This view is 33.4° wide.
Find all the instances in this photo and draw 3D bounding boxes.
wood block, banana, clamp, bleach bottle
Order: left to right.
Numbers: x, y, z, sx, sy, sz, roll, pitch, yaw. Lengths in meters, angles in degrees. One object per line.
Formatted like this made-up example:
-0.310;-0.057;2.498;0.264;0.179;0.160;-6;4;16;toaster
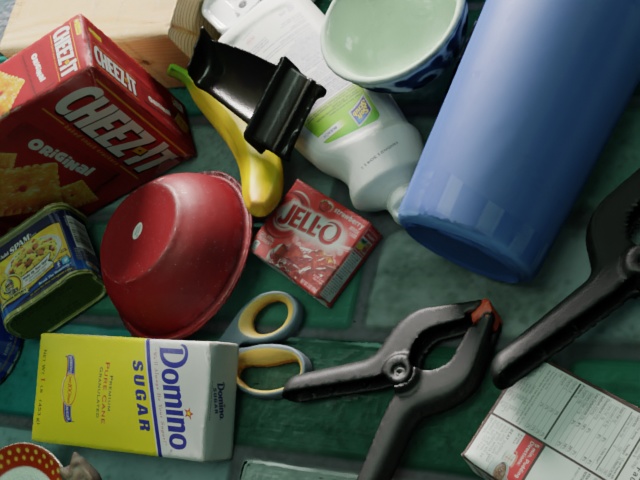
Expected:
-0.195;-0.203;1.034;0.206;0.090;0.090;2;68;29;wood block
-0.070;-0.083;0.919;0.198;0.069;0.037;55;133;37;banana
0.008;-0.102;0.888;0.102;0.068;0.251;-39;56;9;bleach bottle
0.062;0.111;0.764;0.171;0.039;0.120;-33;58;10;clamp
0.206;0.026;0.706;0.165;0.036;0.210;3;58;21;clamp

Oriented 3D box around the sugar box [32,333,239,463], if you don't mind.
-0.151;0.124;0.860;0.176;0.048;0.093;-1;83;32;sugar box

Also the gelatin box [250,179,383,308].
-0.006;0.001;0.862;0.089;0.030;0.073;34;85;36;gelatin box

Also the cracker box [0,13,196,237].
-0.244;-0.084;0.956;0.214;0.164;0.072;-27;58;15;cracker box

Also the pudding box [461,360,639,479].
0.162;0.137;0.695;0.114;0.039;0.090;29;79;34;pudding box

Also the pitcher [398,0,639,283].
0.147;-0.098;0.777;0.145;0.149;0.243;25;82;15;pitcher

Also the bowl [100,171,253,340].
-0.134;0.004;0.899;0.162;0.055;0.162;-21;54;32;bowl

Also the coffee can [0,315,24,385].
-0.349;0.073;0.948;0.103;0.140;0.103;-13;60;23;coffee can

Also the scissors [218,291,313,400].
-0.092;0.084;0.876;0.202;0.016;0.096;3;71;30;scissors

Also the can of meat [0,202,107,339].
-0.248;0.030;0.967;0.102;0.057;0.084;-34;56;9;can of meat
